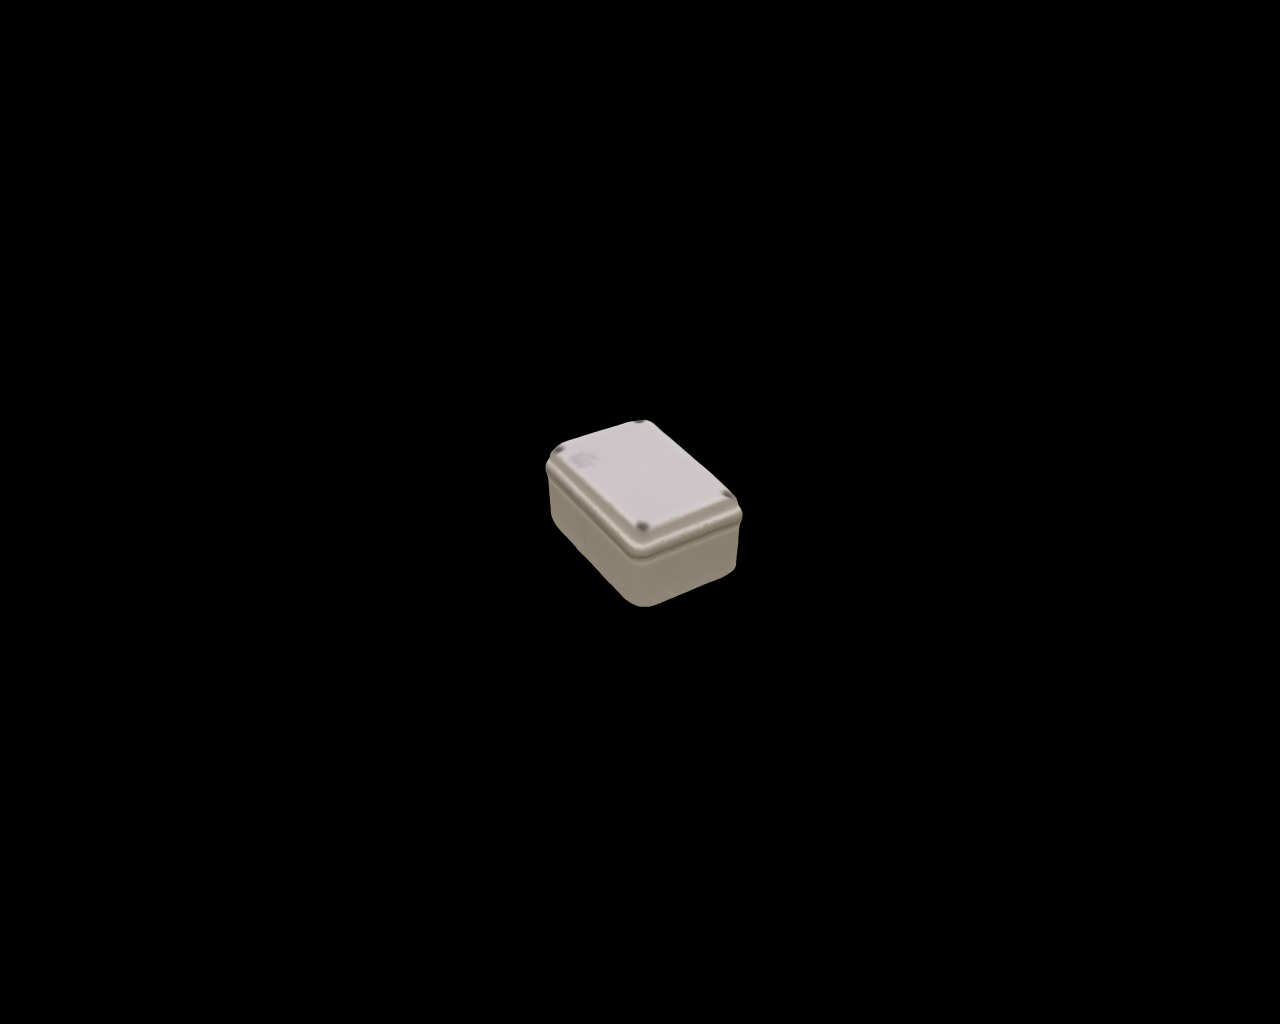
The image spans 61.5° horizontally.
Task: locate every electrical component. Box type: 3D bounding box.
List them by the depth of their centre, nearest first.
[{"bbox_3d":[0.001,-0.003,0.650,0.078,0.057,0.113,-20,41,-25],"label":"electrical component"}]
